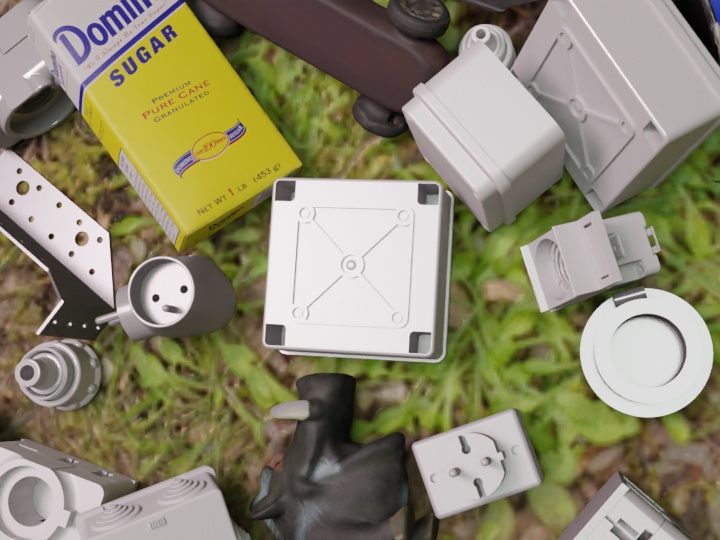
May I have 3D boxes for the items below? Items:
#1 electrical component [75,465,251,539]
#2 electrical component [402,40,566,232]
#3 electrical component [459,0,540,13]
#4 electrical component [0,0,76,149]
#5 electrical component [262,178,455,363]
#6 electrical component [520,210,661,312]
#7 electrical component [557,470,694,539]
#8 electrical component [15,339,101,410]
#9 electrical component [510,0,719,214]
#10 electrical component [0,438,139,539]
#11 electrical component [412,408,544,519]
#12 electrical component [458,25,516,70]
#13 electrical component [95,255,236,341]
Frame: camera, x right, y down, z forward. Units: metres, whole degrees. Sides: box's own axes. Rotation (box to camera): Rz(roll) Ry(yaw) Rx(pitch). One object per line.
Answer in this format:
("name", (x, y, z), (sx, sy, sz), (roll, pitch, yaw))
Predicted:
("electrical component", (-0.114, 0.178, 0.647), (0.100, 0.048, 0.099), (-19, 100, -15))
("electrical component", (0.074, -0.074, 0.633), (0.057, 0.113, 0.078), (-40, 77, 2))
("electrical component", (0.060, -0.219, 0.625), (0.109, 0.056, 0.108), (12, 90, -27))
("electrical component", (-0.231, -0.130, 0.734), (0.095, 0.054, 0.059), (-37, 77, 5))
("electrical component", (0.000, 0.000, 0.668), (0.109, 0.056, 0.108), (2, 84, 12))
("electrical component", (0.137, -0.006, 0.632), (0.064, 0.081, 0.042), (-14, 81, -19))
("electrical component", (0.107, 0.204, 0.596), (0.060, 0.105, 0.186), (41, 93, 13))
("electrical component", (-0.201, 0.068, 0.699), (0.048, 0.062, 0.048), (-1, 83, 12))
("electrical component", (0.147, -0.104, 0.619), (0.056, 0.108, 0.108), (-28, 77, -16))
("electrical component", (-0.216, 0.194, 0.687), (0.089, 0.062, 0.150), (17, 87, 13))
("electrical component", (0.068, 0.114, 0.630), (0.066, 0.077, 0.047), (-21, 79, 9))
("electrical component", (0.078, -0.136, 0.665), (0.035, 0.061, 0.035), (-1, 83, 12))
("electrical component", (-0.128, 0.022, 0.682), (0.079, 0.077, 0.043), (-17, 81, 10))
